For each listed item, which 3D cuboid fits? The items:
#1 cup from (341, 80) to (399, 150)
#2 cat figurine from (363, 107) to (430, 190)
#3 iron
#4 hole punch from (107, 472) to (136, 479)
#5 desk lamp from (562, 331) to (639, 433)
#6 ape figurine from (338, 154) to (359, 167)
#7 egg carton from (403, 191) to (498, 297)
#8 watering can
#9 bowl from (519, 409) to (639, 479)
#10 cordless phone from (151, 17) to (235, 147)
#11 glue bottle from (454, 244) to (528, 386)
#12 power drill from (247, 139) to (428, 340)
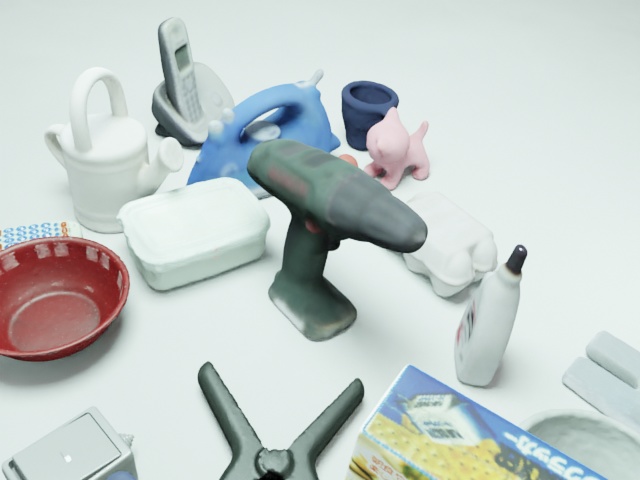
[{"bbox_3d":[0.080,-0.185,0.906,0.092,0.095,0.117,-17,48,-26],"label":"cup"},{"bbox_3d":[0.114,-0.140,0.845,0.128,0.118,0.067,-23,51,-31],"label":"cat figurine"},{"bbox_3d":[-0.085,-0.147,0.798,0.259,0.141,0.118,-30,54,-35],"label":"iron"},{"bbox_3d":[-0.145,0.238,0.396,0.101,0.091,0.108,-29,54,-35],"label":"hole punch"},{"bbox_3d":[0.373,0.114,0.536,0.202,0.213,0.118,36,48,28],"label":"desk lamp"},{"bbox_3d":[0.029,-0.073,0.774,0.078,0.092,0.076,-18,48,-27],"label":"ape figurine"},{"bbox_3d":[0.149,0.001,0.730,0.107,0.069,0.150,-24,51,-32],"label":"egg carton"},{"bbox_3d":[-0.250,-0.112,0.689,0.173,0.194,0.101,2,42,-8],"label":"watering can"},{"bbox_3d":[0.223,0.233,0.481,0.167,0.075,0.167,5,42,-4],"label":"bowl"},{"bbox_3d":[-0.191,-0.249,0.860,0.094,0.185,0.148,16,42,8],"label":"cordless phone"},{"bbox_3d":[0.175,0.069,0.580,0.037,0.173,0.078,8,41,-1],"label":"glue bottle"},{"bbox_3d":[0.005,0.002,0.598,0.076,0.208,0.229,-26,52,-33],"label":"power drill"}]
